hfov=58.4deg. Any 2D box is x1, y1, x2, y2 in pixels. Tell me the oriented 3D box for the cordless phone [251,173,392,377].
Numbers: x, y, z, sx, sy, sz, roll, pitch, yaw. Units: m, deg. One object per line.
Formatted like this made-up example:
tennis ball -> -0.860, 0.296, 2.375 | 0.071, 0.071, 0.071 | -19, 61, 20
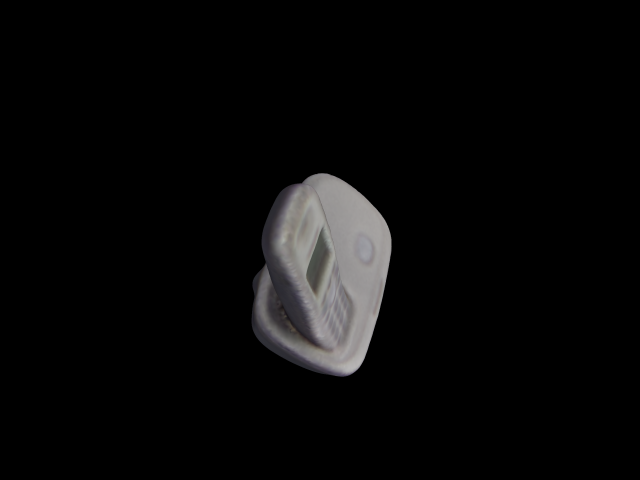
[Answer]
cordless phone -> 0.004, 0.001, 0.400 | 0.094, 0.185, 0.147 | 11, 60, 7
